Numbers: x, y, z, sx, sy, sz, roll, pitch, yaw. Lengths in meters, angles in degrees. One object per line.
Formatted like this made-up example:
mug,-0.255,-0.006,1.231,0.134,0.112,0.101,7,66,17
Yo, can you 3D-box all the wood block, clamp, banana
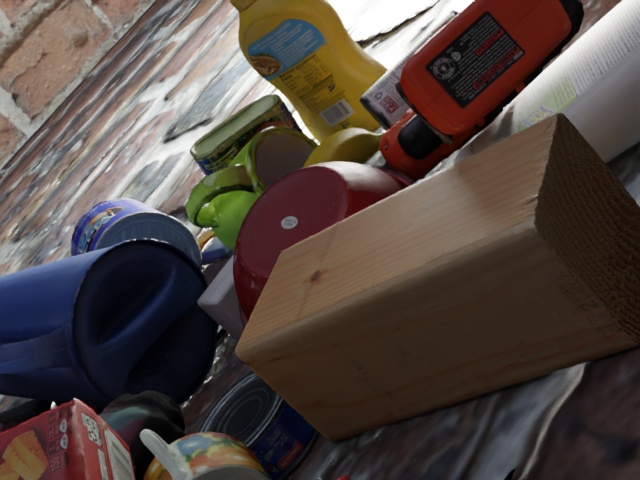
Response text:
wood block,0.064,0.027,0.579,0.207,0.090,0.090,-26,28,40
clamp,-0.246,0.154,0.986,0.120,0.039,0.172,-49,21,-9
banana,0.011,-0.034,0.839,0.070,0.037,0.197,-1,42,22

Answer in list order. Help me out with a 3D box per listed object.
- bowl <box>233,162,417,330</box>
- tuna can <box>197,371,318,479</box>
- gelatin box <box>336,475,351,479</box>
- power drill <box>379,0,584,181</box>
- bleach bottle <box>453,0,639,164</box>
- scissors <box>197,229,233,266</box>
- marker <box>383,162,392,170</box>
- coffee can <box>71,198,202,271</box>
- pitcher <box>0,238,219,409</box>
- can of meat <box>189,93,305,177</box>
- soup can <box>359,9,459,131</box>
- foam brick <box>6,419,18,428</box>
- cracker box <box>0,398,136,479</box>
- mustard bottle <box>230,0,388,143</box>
bowl,-0.005,0.001,0.736,0.162,0.055,0.162,-23,44,24
tuna can,-0.040,0.120,0.673,0.086,0.033,0.086,-37,22,17
gelatin box,-0.009,0.169,0.530,0.073,0.030,0.089,-34,23,28
power drill,0.116,-0.118,0.719,0.184,0.057,0.187,-44,-6,2
bleach bottle,0.169,-0.090,0.646,0.251,0.068,0.102,-38,20,23
scissors,-0.091,0.017,0.992,0.096,0.016,0.201,-38,22,20
marker,0.045,-0.021,0.805,0.020,0.020,0.121,-28,26,37
coffee can,-0.181,0.016,1.038,0.102,0.102,0.140,-48,20,-9
pitcher,-0.213,0.077,0.879,0.243,0.149,0.145,-9,50,46
can of meat,-0.057,-0.074,0.979,0.102,0.084,0.057,-36,24,-4
soup can,0.090,-0.122,0.845,0.102,0.068,0.068,-44,21,4
foam brick,-0.268,0.203,0.915,0.078,0.051,0.053,-50,21,-16
cracker box,-0.192,0.198,0.544,0.214,0.072,0.164,-26,45,3
mustard bottle,-0.016,-0.172,0.960,0.096,0.191,0.058,-25,27,41
